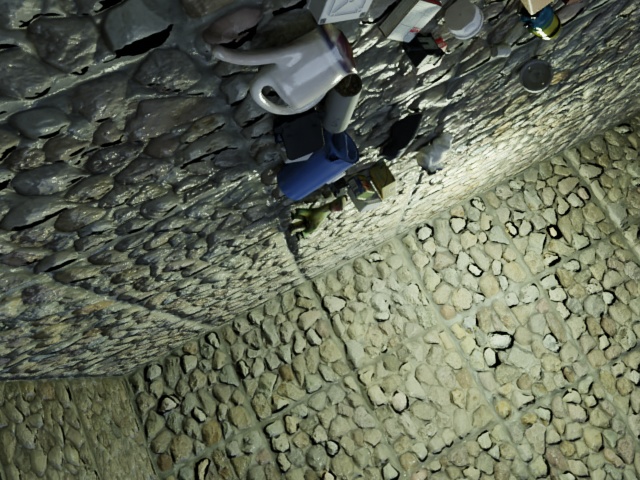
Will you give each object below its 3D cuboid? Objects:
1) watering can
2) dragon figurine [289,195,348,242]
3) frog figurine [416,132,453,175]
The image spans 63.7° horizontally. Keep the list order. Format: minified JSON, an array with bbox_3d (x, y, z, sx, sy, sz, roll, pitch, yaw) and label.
[{"bbox_3d":[-0.050,-0.343,1.007,0.223,0.105,0.346,-32,165,13],"label":"watering can"},{"bbox_3d":[0.006,-0.101,2.005,0.244,0.122,0.409,-26,-177,-12],"label":"dragon figurine"},{"bbox_3d":[0.450,-0.351,2.022,0.138,0.124,0.156,-9,122,-29],"label":"frog figurine"}]
